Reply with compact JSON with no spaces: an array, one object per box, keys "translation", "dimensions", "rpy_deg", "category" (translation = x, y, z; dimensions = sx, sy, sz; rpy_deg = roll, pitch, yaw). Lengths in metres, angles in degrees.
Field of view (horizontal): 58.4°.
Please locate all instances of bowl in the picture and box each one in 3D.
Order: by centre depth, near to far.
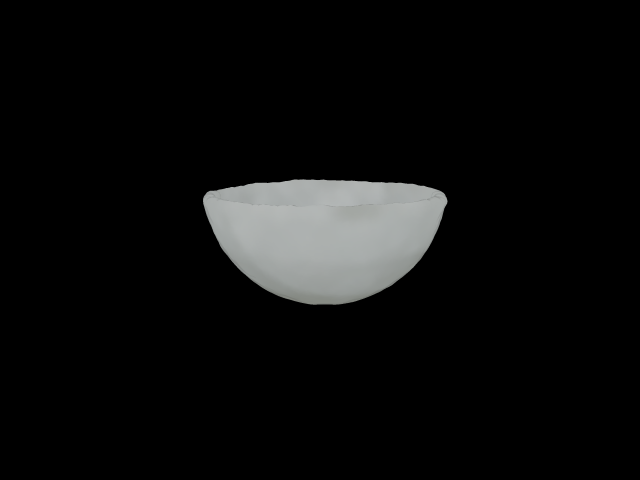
[{"translation":[0.004,0.001,0.400],"dimensions":[0.167,0.075,0.167],"rpy_deg":[0,11,0],"category":"bowl"}]
